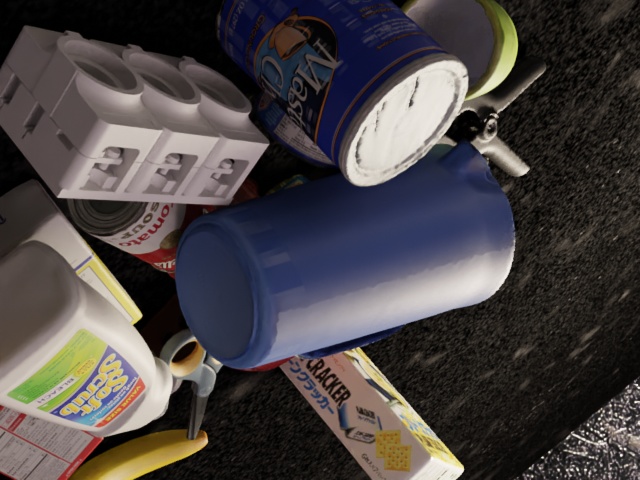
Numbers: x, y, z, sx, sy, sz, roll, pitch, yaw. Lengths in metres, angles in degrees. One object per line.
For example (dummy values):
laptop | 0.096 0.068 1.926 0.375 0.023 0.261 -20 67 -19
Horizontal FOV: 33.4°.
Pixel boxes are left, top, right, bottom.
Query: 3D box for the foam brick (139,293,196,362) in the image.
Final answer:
foam brick | -0.107 0.076 0.942 0.078 0.053 0.051 -46 155 8

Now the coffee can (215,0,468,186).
coffee can | 0.013 -0.119 0.700 0.102 0.140 0.103 -33 154 -19

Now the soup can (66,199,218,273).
soup can | -0.122 -0.022 0.747 0.068 0.068 0.102 -44 155 4

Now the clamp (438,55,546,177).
clamp | 0.155 -0.122 1.012 0.171 0.039 0.120 0 102 -45

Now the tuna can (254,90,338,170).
tuna can | -0.005 -0.091 0.786 0.085 0.086 0.034 -7 139 -52

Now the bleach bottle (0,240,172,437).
bleach bottle | -0.162 0.087 0.759 0.102 0.068 0.250 -40 155 -1

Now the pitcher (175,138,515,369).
pitcher | 0.016 0.020 0.787 0.242 0.149 0.145 -16 -175 -39

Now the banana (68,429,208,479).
banana | -0.194 0.230 1.053 0.197 0.070 0.037 -27 124 -54

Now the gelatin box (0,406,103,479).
gelatin box | -0.234 0.159 0.869 0.089 0.030 0.073 36 103 -26

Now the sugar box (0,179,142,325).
sugar box | -0.198 0.034 0.754 0.093 0.048 0.176 -37 151 -10

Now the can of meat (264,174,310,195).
can of meat | -0.006 0.001 0.934 0.057 0.084 0.102 -35 154 -16

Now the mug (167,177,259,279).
mug | -0.073 0.011 0.854 0.117 0.081 0.093 -15 144 -45

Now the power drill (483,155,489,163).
power drill | 0.129 -0.014 1.145 0.184 0.057 0.187 -44 153 11

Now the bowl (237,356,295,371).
bowl | -0.044 0.076 1.035 0.162 0.055 0.162 -33 154 -19

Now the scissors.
scissors | -0.115 0.127 0.931 0.096 0.016 0.202 -13 142 -43
